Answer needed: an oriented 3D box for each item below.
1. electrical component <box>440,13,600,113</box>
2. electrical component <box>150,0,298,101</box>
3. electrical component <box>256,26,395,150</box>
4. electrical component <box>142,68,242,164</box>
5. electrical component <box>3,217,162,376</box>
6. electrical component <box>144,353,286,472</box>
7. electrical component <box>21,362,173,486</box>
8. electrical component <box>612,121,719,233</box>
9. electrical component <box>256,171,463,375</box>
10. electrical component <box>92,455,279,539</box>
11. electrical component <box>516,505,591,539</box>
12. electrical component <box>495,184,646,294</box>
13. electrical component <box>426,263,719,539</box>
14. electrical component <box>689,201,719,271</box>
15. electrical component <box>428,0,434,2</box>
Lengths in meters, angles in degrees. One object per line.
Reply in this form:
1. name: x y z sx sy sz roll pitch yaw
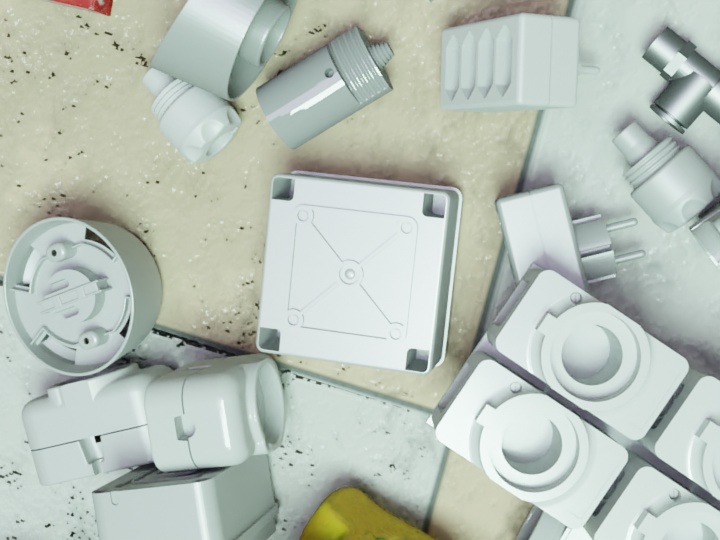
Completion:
1. electrical component: 0.098 -0.113 0.603 0.076 0.083 0.047 -2 96 -26
2. electrical component: -0.077 -0.149 0.624 0.064 0.099 0.099 29 101 2
3. electrical component: -0.016 -0.111 0.639 0.081 0.043 0.043 -29 89 13
4. electrical component: -0.107 -0.099 0.661 0.043 0.043 0.062 -45 84 13
5. electrical component: -0.175 0.015 0.676 0.099 0.064 0.099 1 96 12
6. electrical component: -0.081 0.083 0.645 0.059 0.095 0.053 -8 93 13
7. electrical component: -0.162 0.095 0.686 0.095 0.054 0.059 -14 92 13
8. electrical component: 0.169 -0.055 0.604 0.043 0.043 0.062 -42 85 13
9. electrical component: 0.000 0.000 0.640 0.109 0.056 0.108 7 97 12
10. electrical component: -0.102 0.146 0.647 0.078 0.113 0.057 -9 91 13
11. electrical component: 0.124 0.164 0.628 0.057 0.058 0.078 29 100 6
12. electrical component: 0.124 -0.010 0.617 0.076 0.047 0.083 -14 93 6
13. electrical component: 0.143 0.092 0.564 0.186 0.060 0.105 34 92 0
14. electrical component: 0.214 -0.019 0.573 0.056 0.089 0.050 -37 87 13
15. electrical component: 0.042 -0.185 0.613 0.066 0.055 0.048 -37 87 13
